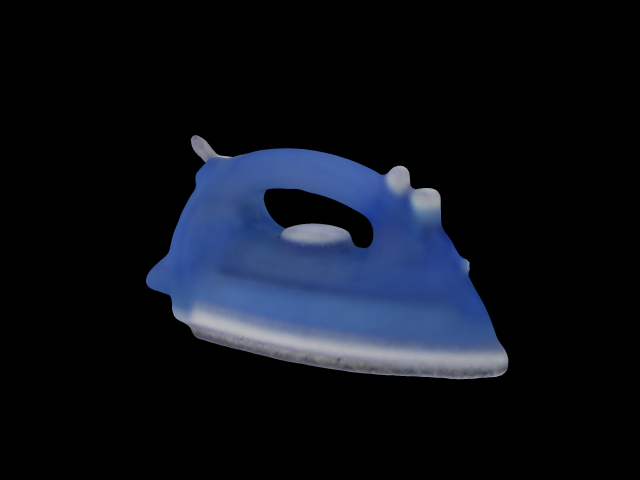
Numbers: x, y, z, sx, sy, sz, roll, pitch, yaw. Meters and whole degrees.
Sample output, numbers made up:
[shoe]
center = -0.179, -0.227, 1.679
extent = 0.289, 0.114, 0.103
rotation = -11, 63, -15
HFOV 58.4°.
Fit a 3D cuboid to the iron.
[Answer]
[iron]
center = 0.004, 0.001, 0.400
extent = 0.257, 0.141, 0.119
rotation = 7, 15, 26
